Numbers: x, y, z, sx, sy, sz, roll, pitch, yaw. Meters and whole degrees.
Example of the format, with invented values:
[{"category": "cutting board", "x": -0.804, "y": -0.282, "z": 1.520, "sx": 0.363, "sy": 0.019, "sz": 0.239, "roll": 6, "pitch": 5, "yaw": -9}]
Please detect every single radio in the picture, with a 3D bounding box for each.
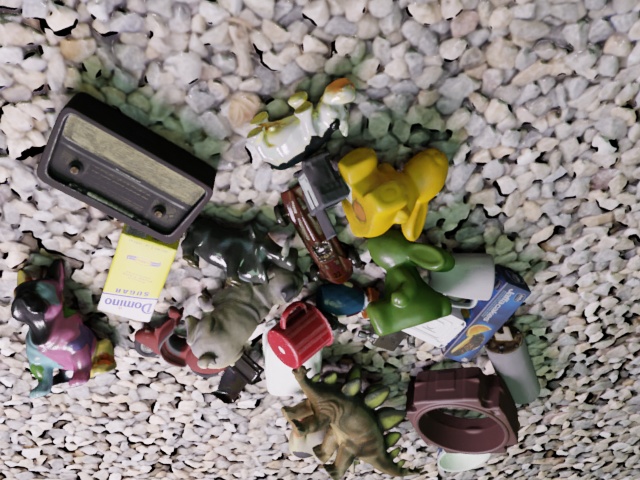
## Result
[{"category": "radio", "x": -0.283, "y": -0.099, "z": 0.795, "sx": 0.229, "sy": 0.073, "sz": 0.131, "roll": 31, "pitch": 116, "yaw": -21}]

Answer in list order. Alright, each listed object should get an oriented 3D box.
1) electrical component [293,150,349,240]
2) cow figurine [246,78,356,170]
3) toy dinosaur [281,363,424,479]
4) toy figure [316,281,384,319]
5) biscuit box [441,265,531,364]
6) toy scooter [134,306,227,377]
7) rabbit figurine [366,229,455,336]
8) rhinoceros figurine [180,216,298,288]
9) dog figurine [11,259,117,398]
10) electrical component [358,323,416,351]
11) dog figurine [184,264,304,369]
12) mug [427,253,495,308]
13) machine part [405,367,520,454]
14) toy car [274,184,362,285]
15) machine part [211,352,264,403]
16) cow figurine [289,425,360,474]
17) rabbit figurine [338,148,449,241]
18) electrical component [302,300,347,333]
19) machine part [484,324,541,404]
[{"category": "electrical component", "x": 0.009, "y": -0.065, "z": 0.801, "sx": 0.048, "sy": 0.075, "sz": 0.119, "roll": -25, "pitch": 85, "yaw": -18}, {"category": "cow figurine", "x": -0.014, "y": -0.161, "z": 0.778, "sx": 0.167, "sy": 0.068, "sz": 0.098, "roll": -23, "pitch": 128, "yaw": 15}, {"category": "toy dinosaur", "x": 0.074, "y": 0.376, "z": 1.067, "sx": 0.198, "sy": 0.105, "sz": 0.470, "roll": -37, "pitch": 123, "yaw": -9}, {"category": "toy figure", "x": 0.072, "y": 0.110, "z": 0.973, "sx": 0.154, "sy": 0.058, "sz": 0.064, "roll": 9, "pitch": 128, "yaw": -16}, {"category": "biscuit box", "x": 0.303, "y": 0.141, "z": 1.009, "sx": 0.063, "sy": 0.059, "sz": 0.202, "roll": 22, "pitch": 119, "yaw": -17}, {"category": "toy scooter", "x": -0.242, "y": 0.179, "z": 0.982, "sx": 0.184, "sy": 0.075, "sz": 0.135, "roll": 19, "pitch": 126, "yaw": -13}, {"category": "rabbit figurine", "x": 0.138, "y": 0.057, "z": 0.884, "sx": 0.159, "sy": 0.121, "sz": 0.170, "roll": -21, "pitch": 80, "yaw": 22}, {"category": "rhinoceros figurine", "x": -0.131, "y": 0.019, "z": 0.874, "sx": 0.190, "sy": 0.112, "sz": 0.073, "roll": 17, "pitch": 164, "yaw": 0}, {"category": "dog figurine", "x": -0.450, "y": 0.147, "z": 0.936, "sx": 0.109, "sy": 0.191, "sz": 0.219, "roll": -13, "pitch": 89, "yaw": 8}, {"category": "electrical component", "x": 0.134, "y": 0.181, "z": 1.032, "sx": 0.102, "sy": 0.045, "sz": 0.078, "roll": 25, "pitch": 117, "yaw": -19}, {"category": "dog figurine", "x": -0.118, "y": 0.122, "z": 0.903, "sx": 0.190, "sy": 0.172, "sz": 0.121, "roll": -31, "pitch": 126, "yaw": 21}, {"category": "mug", "x": 0.244, "y": 0.070, "z": 0.951, "sx": 0.107, "sy": 0.081, "sz": 0.109, "roll": 6, "pitch": 126, "yaw": 5}, {"category": "machine part", "x": 0.290, "y": 0.354, "z": 1.099, "sx": 0.201, "sy": 0.087, "sz": 0.201, "roll": -13, "pitch": 128, "yaw": 28}, {"category": "toy car", "x": -0.002, "y": -0.003, "z": 0.896, "sx": 0.089, "sy": 0.053, "sz": 0.201, "roll": -21, "pitch": 124, "yaw": 13}, {"category": "machine part", "x": -0.165, "y": 0.274, "z": 1.064, "sx": 0.084, "sy": 0.039, "sz": 0.138, "roll": 38, "pitch": 122, "yaw": 4}, {"category": "cow figurine", "x": 0.027, "y": 0.445, "z": 1.177, "sx": 0.195, "sy": 0.086, "sz": 0.127, "roll": 6, "pitch": 117, "yaw": -11}, {"category": "rabbit figurine", "x": 0.127, "y": -0.070, "z": 0.820, "sx": 0.173, "sy": 0.122, "sz": 0.162, "roll": -31, "pitch": 138, "yaw": -18}, {"category": "electrical component", "x": 0.003, "y": 0.139, "z": 0.983, "sx": 0.063, "sy": 0.094, "sz": 0.021, "roll": 29, "pitch": 90, "yaw": -57}, {"category": "machine part", "x": 0.387, "y": 0.251, "z": 1.080, "sx": 0.079, "sy": 0.079, "sz": 0.243, "roll": -23, "pitch": 124, "yaw": 11}]
